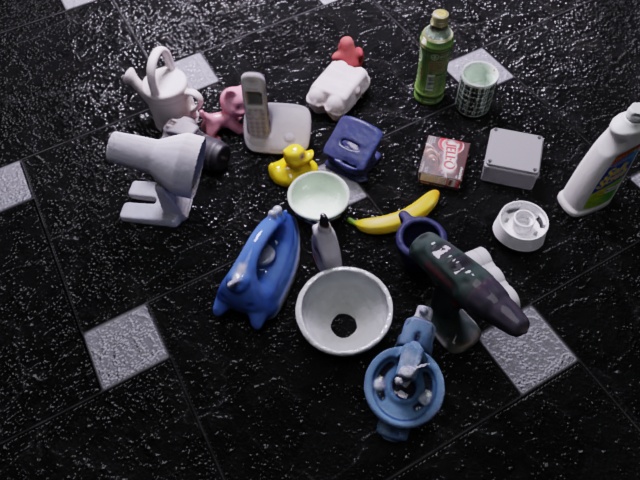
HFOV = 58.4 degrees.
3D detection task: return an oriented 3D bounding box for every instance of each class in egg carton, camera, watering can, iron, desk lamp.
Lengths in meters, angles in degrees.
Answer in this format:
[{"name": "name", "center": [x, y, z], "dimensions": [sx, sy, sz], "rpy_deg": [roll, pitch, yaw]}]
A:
[{"name": "egg carton", "center": [0.044, -0.343, 1.308], "dimensions": [0.107, 0.069, 0.150], "rpy_deg": [25, 62, 18]}, {"name": "camera", "center": [-0.270, -0.187, 1.203], "dimensions": [0.136, 0.101, 0.143], "rpy_deg": [21, 60, 15]}, {"name": "watering can", "center": [-0.341, -0.329, 1.242], "dimensions": [0.173, 0.194, 0.101], "rpy_deg": [-4, 57, 0]}, {"name": "iron", "center": [-0.103, 0.022, 1.036], "dimensions": [0.118, 0.141, 0.258], "rpy_deg": [16, 59, 13]}, {"name": "desk lamp", "center": [-0.305, -0.119, 1.093], "dimensions": [0.203, 0.214, 0.118], "rpy_deg": [5, 57, 6]}]

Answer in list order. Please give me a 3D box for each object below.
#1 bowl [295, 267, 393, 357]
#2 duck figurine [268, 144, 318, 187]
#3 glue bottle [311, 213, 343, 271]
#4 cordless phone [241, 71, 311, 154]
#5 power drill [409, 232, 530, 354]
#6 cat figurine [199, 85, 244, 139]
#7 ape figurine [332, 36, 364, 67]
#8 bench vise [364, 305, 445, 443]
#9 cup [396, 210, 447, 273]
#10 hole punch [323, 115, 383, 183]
[{"name": "bowl", "center": [0.043, 0.134, 0.997], "dimensions": [0.167, 0.075, 0.167], "rpy_deg": [-1, 57, 2]}, {"name": "duck figurine", "center": [-0.057, -0.161, 1.185], "dimensions": [0.104, 0.086, 0.077], "rpy_deg": [-7, 57, -2]}, {"name": "glue bottle", "center": [0.009, 0.004, 1.024], "dimensions": [0.037, 0.173, 0.078], "rpy_deg": [-25, 59, -13]}, {"name": "cordless phone", "center": [-0.093, -0.268, 1.197], "dimensions": [0.147, 0.185, 0.094], "rpy_deg": [1, 57, 4]}, {"name": "power drill", "center": [0.230, 0.100, 0.930], "dimensions": [0.076, 0.208, 0.229], "rpy_deg": [-32, 61, -17]}, {"name": "cat figurine", "center": [-0.205, -0.287, 1.254], "dimensions": [0.128, 0.118, 0.067], "rpy_deg": [-26, 59, -14]}, {"name": "ape figurine", "center": [0.066, -0.442, 1.358], "dimensions": [0.078, 0.092, 0.076], "rpy_deg": [-2, 57, 2]}, {"name": "bench vise", "center": [0.127, 0.182, 0.875], "dimensions": [0.121, 0.220, 0.207], "rpy_deg": [-1, 57, 3]}, {"name": "cup", "center": [0.176, 0.009, 1.059], "dimensions": [0.092, 0.095, 0.117], "rpy_deg": [-24, 59, -13]}, {"name": "hole punch", "center": [0.070, -0.190, 1.195], "dimensions": [0.108, 0.091, 0.101], "rpy_deg": [27, 62, 19]}]
